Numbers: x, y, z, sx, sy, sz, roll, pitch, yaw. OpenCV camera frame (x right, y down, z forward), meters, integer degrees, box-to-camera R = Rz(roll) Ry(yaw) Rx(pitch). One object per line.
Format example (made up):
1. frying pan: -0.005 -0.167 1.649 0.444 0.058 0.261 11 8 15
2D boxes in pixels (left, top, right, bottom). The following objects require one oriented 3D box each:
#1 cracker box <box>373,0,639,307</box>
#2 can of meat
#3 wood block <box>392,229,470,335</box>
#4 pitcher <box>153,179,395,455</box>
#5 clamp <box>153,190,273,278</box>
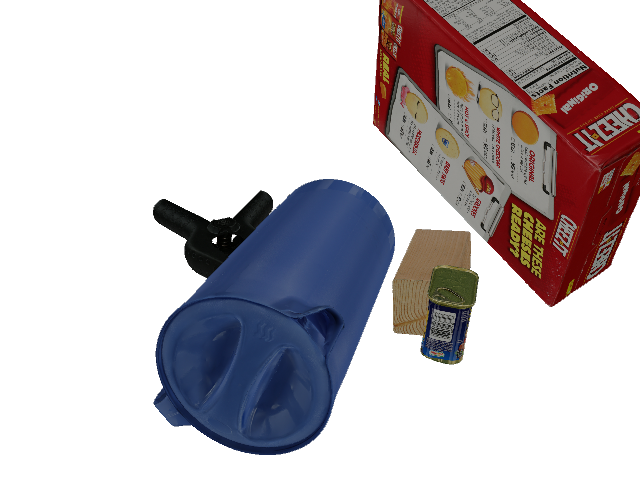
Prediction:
1. cracker box: 0.128 -0.083 0.753 0.072 0.214 0.164 -32 -28 -19
2. can of meat: 0.155 0.090 1.296 0.057 0.084 0.102 11 25 7
3. wood block: 0.173 0.061 1.626 0.091 0.090 0.206 4 22 13
4. pitcher: -0.029 0.050 0.844 0.149 0.145 0.242 12 30 14
5. clamp: -0.084 -0.006 1.021 0.120 0.039 0.172 -15 33 -16
